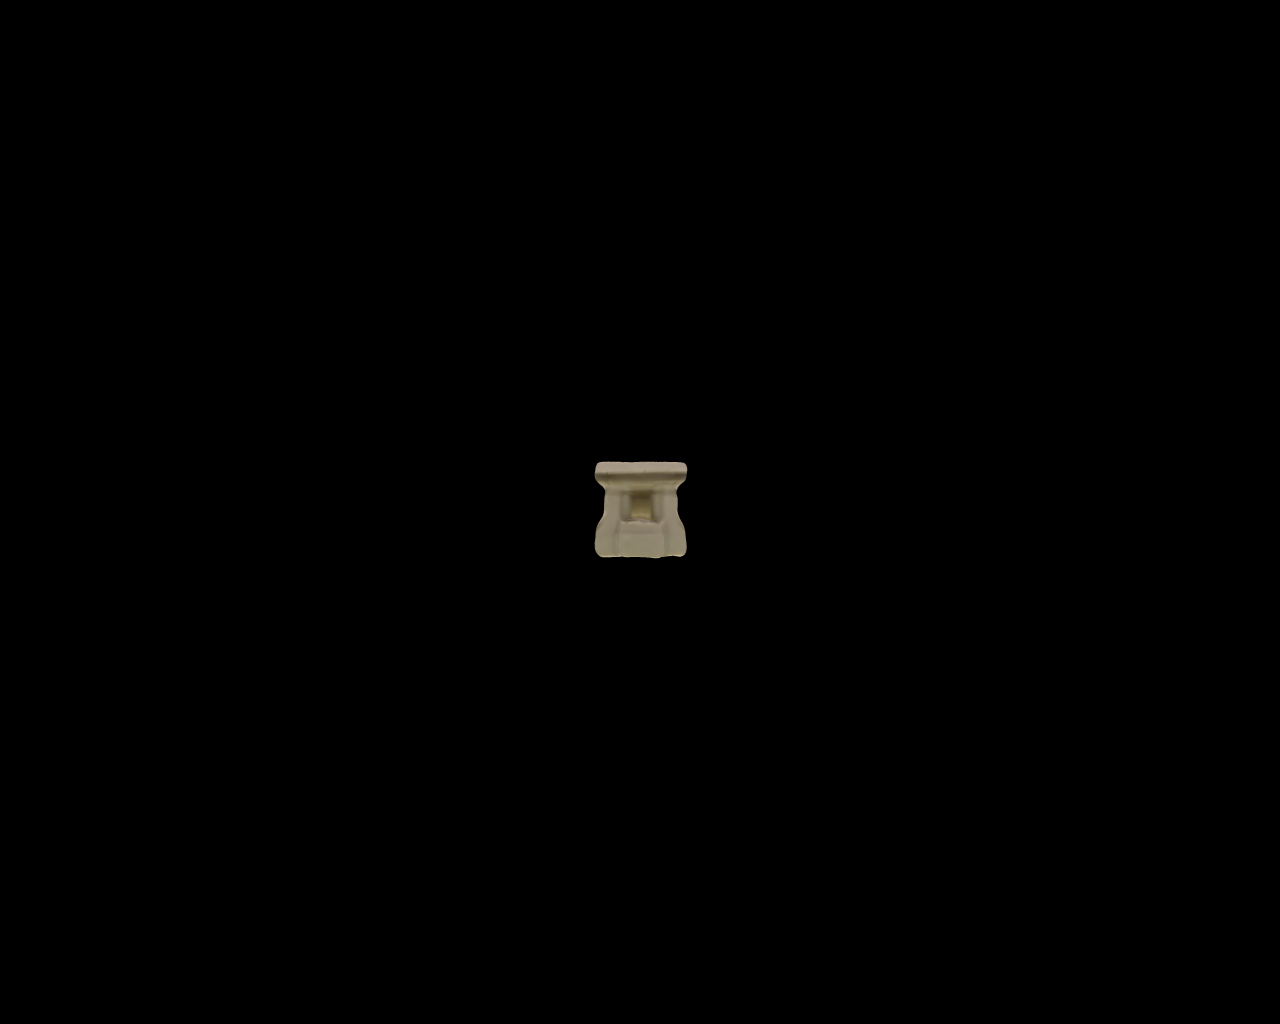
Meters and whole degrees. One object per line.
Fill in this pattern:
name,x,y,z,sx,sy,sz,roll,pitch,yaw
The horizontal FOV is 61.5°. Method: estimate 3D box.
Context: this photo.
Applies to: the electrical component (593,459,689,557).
electrical component,0.001,-0.003,0.650,0.058,0.057,0.078,0,0,0
